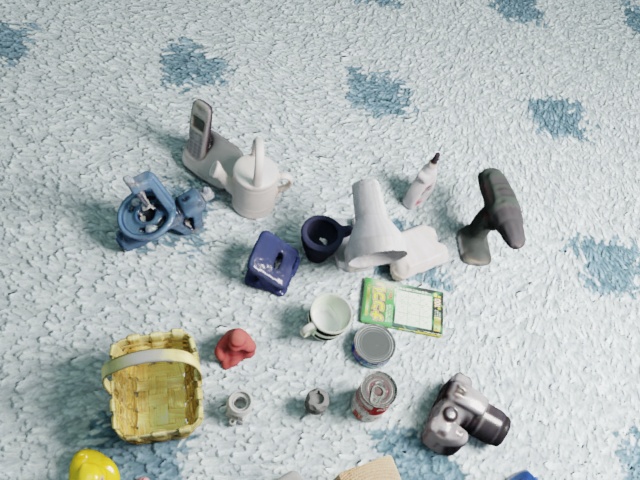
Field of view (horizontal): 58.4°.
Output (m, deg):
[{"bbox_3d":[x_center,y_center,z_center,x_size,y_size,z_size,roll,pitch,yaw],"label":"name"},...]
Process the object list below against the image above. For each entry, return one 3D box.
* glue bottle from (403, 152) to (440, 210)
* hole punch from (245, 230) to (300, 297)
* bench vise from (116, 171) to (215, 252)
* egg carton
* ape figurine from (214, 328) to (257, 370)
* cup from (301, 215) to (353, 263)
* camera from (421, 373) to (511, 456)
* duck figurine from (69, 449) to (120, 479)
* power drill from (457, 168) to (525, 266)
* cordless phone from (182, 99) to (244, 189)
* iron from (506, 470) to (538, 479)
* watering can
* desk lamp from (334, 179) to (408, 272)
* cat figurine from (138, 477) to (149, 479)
[{"bbox_3d":[0.246,-0.143,1.331,0.037,0.173,0.078,43,60,17],"label":"glue bottle"},{"bbox_3d":[-0.096,0.047,1.193,0.101,0.091,0.109,18,56,2],"label":"hole punch"},{"bbox_3d":[-0.323,-0.084,1.157,0.121,0.220,0.208,40,59,15],"label":"bench vise"},{"bbox_3d":[0.208,0.028,1.276,0.150,0.069,0.107,-21,64,-22],"label":"egg carton"},{"bbox_3d":[-0.158,0.197,1.084,0.078,0.092,0.076,9,56,-4],"label":"ape figurine"},{"bbox_3d":[0.011,0.004,1.239,0.118,0.095,0.091,-12,60,-17],"label":"cup"},{"bbox_3d":[0.281,0.338,1.072,0.136,0.101,0.143,29,57,9],"label":"camera"},{"bbox_3d":[-0.370,0.384,0.927,0.078,0.086,0.104,-27,66,-25],"label":"duck figurine"},{"bbox_3d":[0.378,-0.034,1.264,0.076,0.208,0.229,3,57,-8],"label":"power drill"},{"bbox_3d":[-0.237,-0.215,1.278,0.147,0.185,0.094,32,58,10],"label":"cordless phone"},{"bbox_3d":[0.332,0.488,0.960,0.118,0.141,0.259,30,57,9],"label":"iron"},{"bbox_3d":[-0.147,-0.138,1.240,0.173,0.194,0.100,-18,62,-20],"label":"watering can"},{"bbox_3d":[0.092,-0.014,1.194,0.118,0.213,0.203,-5,59,-14],"label":"desk lamp"},{"bbox_3d":[-0.304,0.429,0.892,0.067,0.118,0.128,30,57,9],"label":"cat figurine"}]
